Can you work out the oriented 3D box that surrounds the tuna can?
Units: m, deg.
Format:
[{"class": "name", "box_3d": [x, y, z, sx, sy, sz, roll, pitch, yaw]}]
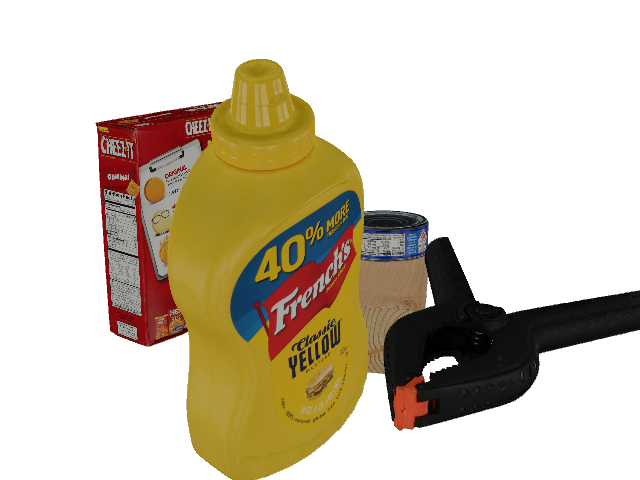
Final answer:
[{"class": "tuna can", "box_3d": [0.063, -0.005, 1.043, 0.086, 0.034, 0.086, 0, 13, 0]}]

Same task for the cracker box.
[{"class": "cracker box", "box_3d": [-0.136, -0.021, 1.062, 0.072, 0.214, 0.163, 13, 20, 40]}]

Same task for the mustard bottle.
[{"class": "mustard bottle", "box_3d": [-0.020, 0.011, 0.458, 0.058, 0.192, 0.096, 30, 48, 34]}]

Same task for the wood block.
[{"class": "wood block", "box_3d": [0.085, 0.087, 1.381, 0.091, 0.090, 0.206, 5, 20, 9]}]

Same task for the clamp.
[{"class": "clamp", "box_3d": [0.095, 0.055, 0.676, 0.165, 0.036, 0.209, 19, 31, 35]}]
